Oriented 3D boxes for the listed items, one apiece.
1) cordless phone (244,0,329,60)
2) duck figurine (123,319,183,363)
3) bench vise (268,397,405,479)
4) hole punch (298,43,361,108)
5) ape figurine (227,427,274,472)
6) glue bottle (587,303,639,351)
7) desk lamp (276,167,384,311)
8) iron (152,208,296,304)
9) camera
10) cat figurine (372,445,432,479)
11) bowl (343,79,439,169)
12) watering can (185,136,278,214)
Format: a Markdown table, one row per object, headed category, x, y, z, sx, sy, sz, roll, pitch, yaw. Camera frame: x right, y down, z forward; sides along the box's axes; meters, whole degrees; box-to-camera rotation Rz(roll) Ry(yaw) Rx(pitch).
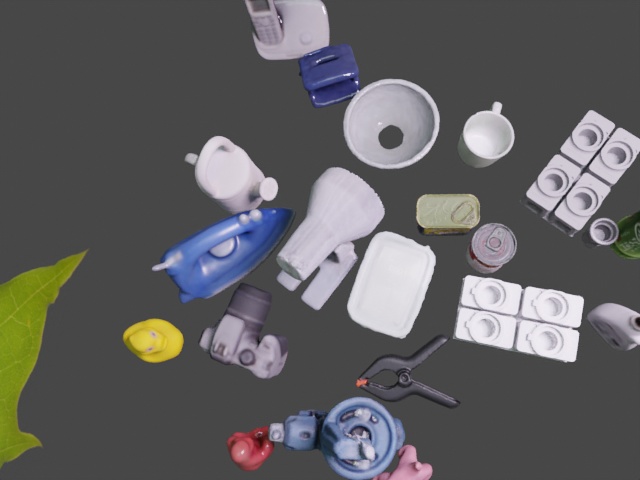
| category | x | y | z | sx | sy | sz | roll | pitch | yaw |
| --- | --- | --- | --- | --- | --- | --- | --- | --- | --- |
| cordless phone | -0.062 | -0.409 | 1.034 | 0.147 | 0.185 | 0.094 | -6 | 78 | 7 |
| duck figurine | -0.303 | 0.176 | 1.006 | 0.104 | 0.086 | 0.077 | 9 | 80 | 10 |
| bench vise | 0.023 | 0.312 | 0.865 | 0.207 | 0.220 | 0.121 | -17 | 77 | 5 |
| hole punch | 0.014 | -0.311 | 1.053 | 0.108 | 0.091 | 0.101 | -17 | 77 | 5 |
| ape figurine | -0.120 | 0.345 | 0.944 | 0.077 | 0.092 | 0.076 | 20 | 82 | 11 |
| glue bottle | 0.462 | 0.129 | 0.862 | 0.037 | 0.173 | 0.078 | -37 | 76 | 0 |
| desk lamp | 0.009 | 0.003 | 0.930 | 0.117 | 0.214 | 0.203 | 35 | 86 | 13 |
| iron | -0.165 | 0.001 | 0.991 | 0.258 | 0.141 | 0.118 | -33 | 76 | 1 |
| camera | -0.121 | 0.150 | 0.977 | 0.143 | 0.101 | 0.137 | 20 | 83 | 11 |
| cat figurine | 0.117 | 0.390 | 0.889 | 0.067 | 0.118 | 0.128 | 41 | 87 | 13 |
| bowl | 0.127 | -0.197 | 1.023 | 0.167 | 0.075 | 0.167 | -1 | 79 | 8 |
| watering can | -0.155 | -0.114 | 0.985 | 0.172 | 0.194 | 0.101 | 1 | 79 | 8 |
